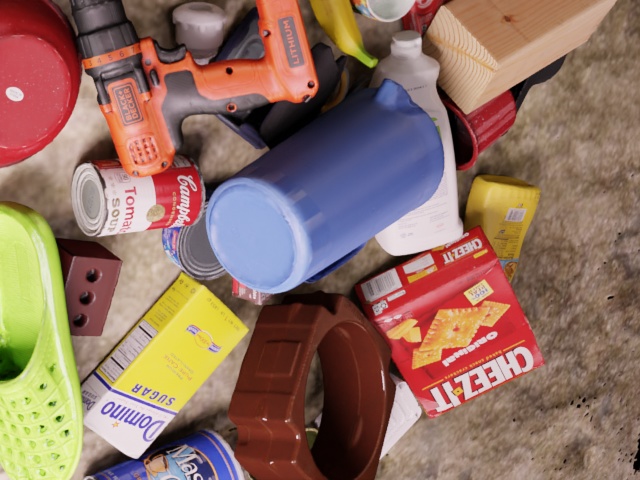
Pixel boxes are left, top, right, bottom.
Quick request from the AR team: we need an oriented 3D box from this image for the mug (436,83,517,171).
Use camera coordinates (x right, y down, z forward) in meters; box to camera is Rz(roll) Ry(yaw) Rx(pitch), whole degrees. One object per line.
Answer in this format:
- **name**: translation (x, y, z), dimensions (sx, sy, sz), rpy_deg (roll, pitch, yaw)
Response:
- **mug**: translation (0.158, -0.147, 1.183), dimensions (0.081, 0.093, 0.117), rpy_deg (-38, 107, -27)

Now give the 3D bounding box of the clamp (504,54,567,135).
- **clamp**: translation (0.242, -0.200, 1.257), dimensions (0.171, 0.039, 0.120), rpy_deg (-30, 129, -27)

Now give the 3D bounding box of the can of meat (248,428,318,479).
- **can of meat**: translation (-0.028, 0.285, 1.253), dimensions (0.102, 0.058, 0.084), rpy_deg (-31, 131, -26)

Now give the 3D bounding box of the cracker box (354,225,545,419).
- **cracker box**: translation (0.159, 0.104, 1.270), dimensions (0.164, 0.072, 0.213), rpy_deg (-26, 131, 6)

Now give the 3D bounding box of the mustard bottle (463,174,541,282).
- **mustard bottle**: translation (0.206, 0.017, 1.320), dimensions (0.096, 0.058, 0.192), rpy_deg (2, 109, -41)

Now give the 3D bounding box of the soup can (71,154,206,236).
- **soup can**: translation (-0.164, -0.041, 0.964), dimensions (0.102, 0.069, 0.068), rpy_deg (-8, 116, -38)

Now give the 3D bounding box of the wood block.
- **wood block**: translation (0.214, -0.233, 1.150), dimensions (0.205, 0.091, 0.090), rpy_deg (-32, 164, -29)

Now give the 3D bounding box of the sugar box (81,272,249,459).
- **sugar box**: translation (-0.160, 0.127, 1.067), dimensions (0.176, 0.048, 0.093), rpy_deg (-51, 135, -10)

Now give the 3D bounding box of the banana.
- **banana**: translation (0.013, -0.260, 1.009), dimensions (0.037, 0.070, 0.198), rpy_deg (-40, 124, -43)

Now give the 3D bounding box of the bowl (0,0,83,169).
- **bowl**: translation (-0.253, -0.125, 0.854), dimensions (0.161, 0.055, 0.162), rpy_deg (-18, 122, -33)

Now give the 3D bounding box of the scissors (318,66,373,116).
- **scissors**: translation (-0.010, -0.099, 1.103), dimensions (0.201, 0.016, 0.096), rpy_deg (-52, 137, -4)

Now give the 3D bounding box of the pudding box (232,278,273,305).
- **pudding box**: translation (-0.046, -0.001, 1.068), dimensions (0.113, 0.039, 0.090), rpy_deg (-43, 143, -53)

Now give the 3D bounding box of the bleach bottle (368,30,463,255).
- **bleach bottle**: translation (0.102, -0.106, 1.140), dimensions (0.102, 0.068, 0.251), rpy_deg (-17, 128, -16)

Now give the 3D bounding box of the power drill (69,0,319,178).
- **power drill**: translation (-0.106, -0.162, 0.902), dimensions (0.187, 0.057, 0.184), rpy_deg (-17, 107, -2)

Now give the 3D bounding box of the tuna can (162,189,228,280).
- **tuna can**: translation (-0.112, -0.006, 1.050), dimensions (0.085, 0.034, 0.086), rpy_deg (-19, 122, -34)

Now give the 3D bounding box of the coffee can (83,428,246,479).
- **coffee can**: translation (-0.160, 0.265, 1.095), dimensions (0.140, 0.103, 0.103), rpy_deg (-17, 121, -34)

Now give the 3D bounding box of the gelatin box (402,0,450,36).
- **gelatin box**: translation (0.121, -0.268, 1.125), dimensions (0.089, 0.030, 0.073), rpy_deg (-34, 129, -24)

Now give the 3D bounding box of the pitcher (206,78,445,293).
- **pitcher**: translation (0.004, -0.037, 0.989), dimensions (0.242, 0.145, 0.149), rpy_deg (-36, 101, -49)

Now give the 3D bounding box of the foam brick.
- **foam brick**: translation (-0.222, 0.043, 0.967), dimensions (0.052, 0.051, 0.078), rpy_deg (7, 106, -42)
